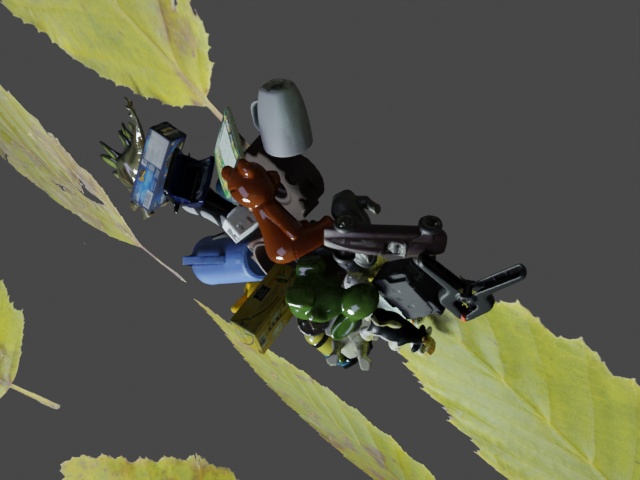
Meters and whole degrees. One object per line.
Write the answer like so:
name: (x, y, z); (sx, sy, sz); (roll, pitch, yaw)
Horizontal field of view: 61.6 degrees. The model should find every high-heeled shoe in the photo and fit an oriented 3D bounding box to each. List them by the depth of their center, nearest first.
high-heeled shoe: (-0.243, -0.102, 1.247); (0.145, 0.086, 0.248); (-21, 104, 28)

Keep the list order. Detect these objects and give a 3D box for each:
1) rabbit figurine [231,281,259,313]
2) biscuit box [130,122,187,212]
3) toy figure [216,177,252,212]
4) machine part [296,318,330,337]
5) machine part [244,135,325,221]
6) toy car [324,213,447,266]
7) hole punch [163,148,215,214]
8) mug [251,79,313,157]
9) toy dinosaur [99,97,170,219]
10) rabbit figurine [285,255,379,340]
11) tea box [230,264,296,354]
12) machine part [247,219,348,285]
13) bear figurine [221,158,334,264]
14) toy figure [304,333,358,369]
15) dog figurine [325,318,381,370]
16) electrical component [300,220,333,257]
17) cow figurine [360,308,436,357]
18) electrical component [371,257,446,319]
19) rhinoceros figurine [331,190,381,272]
rabbit figurine: (-0.157, 0.147, 1.446); (0.122, 0.162, 0.173); (36, 174, -22)
biscuit box: (-0.364, -0.160, 1.202); (0.059, 0.063, 0.202); (34, 124, 7)
toy figure: (-0.148, -0.094, 1.137); (0.155, 0.058, 0.064); (24, 156, 17)
machine part: (-0.010, 0.182, 1.291); (0.079, 0.079, 0.243); (36, -178, 7)
machine part: (-0.076, -0.113, 1.017); (0.179, 0.056, 0.179); (31, 153, 18)
toy car: (0.107, 0.004, 0.879); (0.202, 0.053, 0.089); (2, 138, -1)
hole punch: (-0.276, -0.129, 1.172); (0.092, 0.142, 0.116); (9, 171, -2)
mug: (-0.066, -0.201, 0.855); (0.110, 0.081, 0.107); (29, 142, 35)
toy dinosaur: (-0.456, -0.183, 1.341); (0.198, 0.105, 0.471); (45, 148, -3)
rabbit figurine: (0.032, 0.126, 1.057); (0.170, 0.121, 0.158); (6, 133, 15)
tea box: (-0.103, 0.141, 1.127); (0.068, 0.169, 0.098); (24, 148, 24)
machine part: (-0.054, 0.044, 1.200); (0.201, 0.087, 0.201); (46, 154, -15)
bear figurine: (-0.077, -0.062, 0.935); (0.120, 0.132, 0.195); (-15, 103, 59)
toy figure: (0.030, 0.280, 1.452); (0.082, 0.089, 0.180); (-6, 128, 45)
dog figurine: (0.082, 0.205, 1.272); (0.121, 0.172, 0.190); (17, -171, 6)
electrical component: (-0.003, -0.003, 1.068); (0.102, 0.078, 0.045); (14, 142, -34)
cow figurine: (0.170, 0.187, 1.092); (0.167, 0.068, 0.098); (21, 160, -7)
electrical component: (0.168, 0.094, 1.030); (0.115, 0.058, 0.134); (47, 152, -10)
rhinoceros figurine: (0.062, -0.006, 0.988); (0.112, 0.073, 0.190); (22, 148, 29)
